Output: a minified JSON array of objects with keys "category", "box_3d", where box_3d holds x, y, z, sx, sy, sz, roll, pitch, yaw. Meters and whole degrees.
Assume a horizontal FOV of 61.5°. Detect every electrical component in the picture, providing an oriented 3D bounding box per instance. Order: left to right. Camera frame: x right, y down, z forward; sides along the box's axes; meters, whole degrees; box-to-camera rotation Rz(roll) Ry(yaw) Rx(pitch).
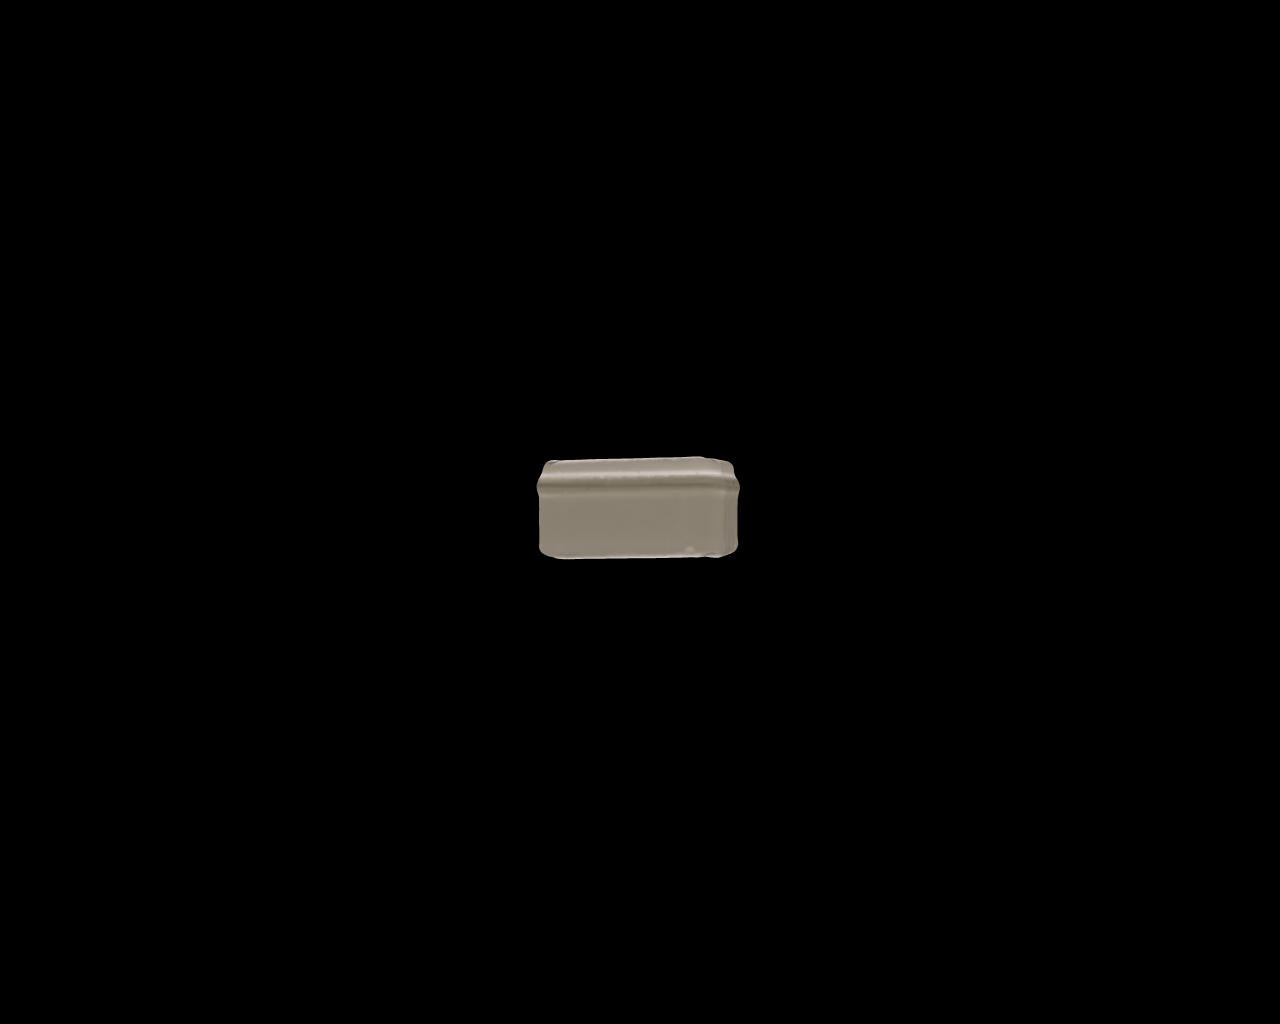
[{"category":"electrical component","box_3d":[0.001,-0.003,0.650,0.113,0.057,0.078,0,0,13]}]
